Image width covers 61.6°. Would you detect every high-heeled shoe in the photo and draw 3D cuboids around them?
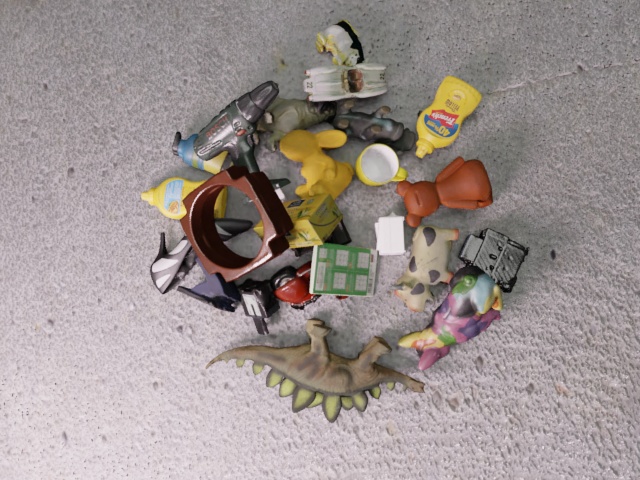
[{"bbox_3d":[-0.265,0.035,1.203,0.249,0.086,0.145,-10,79,10],"label":"high-heeled shoe"}]

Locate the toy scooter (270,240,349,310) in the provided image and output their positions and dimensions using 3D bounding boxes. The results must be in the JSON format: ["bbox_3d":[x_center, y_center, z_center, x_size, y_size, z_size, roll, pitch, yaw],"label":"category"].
[{"bbox_3d":[-0.012,0.097,1.193,0.184,0.075,0.135,-33,102,5],"label":"toy scooter"}]

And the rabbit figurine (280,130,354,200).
[{"bbox_3d":[-0.007,-0.176,1.182,0.162,0.122,0.173,-46,104,-5],"label":"rabbit figurine"}]

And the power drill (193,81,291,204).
[{"bbox_3d":[-0.143,-0.193,1.131,0.232,0.086,0.207,-25,104,20],"label":"power drill"}]

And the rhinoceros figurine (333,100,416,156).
[{"bbox_3d":[0.121,-0.244,1.207,0.190,0.112,0.073,14,68,1],"label":"rhinoceros figurine"}]

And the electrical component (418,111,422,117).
[{"bbox_3d":[0.279,-0.295,1.254,0.094,0.021,0.063,20,84,5],"label":"electrical component"}]

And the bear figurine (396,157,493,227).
[{"bbox_3d":[0.278,-0.104,1.197,0.196,0.132,0.120,-23,82,15],"label":"bear figurine"}]

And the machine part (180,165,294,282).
[{"bbox_3d":[-0.169,-0.034,1.092,0.201,0.087,0.201,-30,90,26],"label":"machine part"}]

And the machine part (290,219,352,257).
[{"bbox_3d":[-0.003,-0.004,1.223,0.139,0.039,0.084,-19,88,-2],"label":"machine part"}]

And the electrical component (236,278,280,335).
[{"bbox_3d":[-0.130,0.146,1.181,0.075,0.048,0.119,-4,114,41],"label":"electrical component"}]

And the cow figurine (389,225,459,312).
[{"bbox_3d":[0.227,0.062,1.184,0.127,0.085,0.194,10,86,-3],"label":"cow figurine"}]

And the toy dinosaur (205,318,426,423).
[{"bbox_3d":[-0.009,0.275,1.160,0.472,0.105,0.198,14,87,8],"label":"toy dinosaur"}]

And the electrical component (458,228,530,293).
[{"bbox_3d":[0.380,0.041,1.194,0.134,0.058,0.115,24,83,4],"label":"electrical component"}]

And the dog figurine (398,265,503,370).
[{"bbox_3d":[0.269,0.171,1.127,0.219,0.191,0.109,-36,54,-9],"label":"dog figurine"}]

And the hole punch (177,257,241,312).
[{"bbox_3d":[-0.230,0.100,1.176,0.116,0.142,0.092,25,81,16],"label":"hole punch"}]

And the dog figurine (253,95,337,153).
[{"bbox_3d":[-0.076,-0.302,1.246,0.190,0.121,0.172,-31,60,-28],"label":"dog figurine"}]

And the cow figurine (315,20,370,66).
[{"bbox_3d":[0.070,-0.431,1.258,0.098,0.068,0.167,-35,85,-8],"label":"cow figurine"}]

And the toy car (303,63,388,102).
[{"bbox_3d":[0.058,-0.346,1.177,0.202,0.056,0.073,-11,104,-22],"label":"toy car"}]

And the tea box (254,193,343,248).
[{"bbox_3d":[-0.048,-0.037,1.151,0.068,0.170,0.098,57,47,-24],"label":"tea box"}]

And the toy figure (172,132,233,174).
[{"bbox_3d":[-0.249,-0.191,1.233,0.180,0.082,0.089,12,98,-2],"label":"toy figure"}]
